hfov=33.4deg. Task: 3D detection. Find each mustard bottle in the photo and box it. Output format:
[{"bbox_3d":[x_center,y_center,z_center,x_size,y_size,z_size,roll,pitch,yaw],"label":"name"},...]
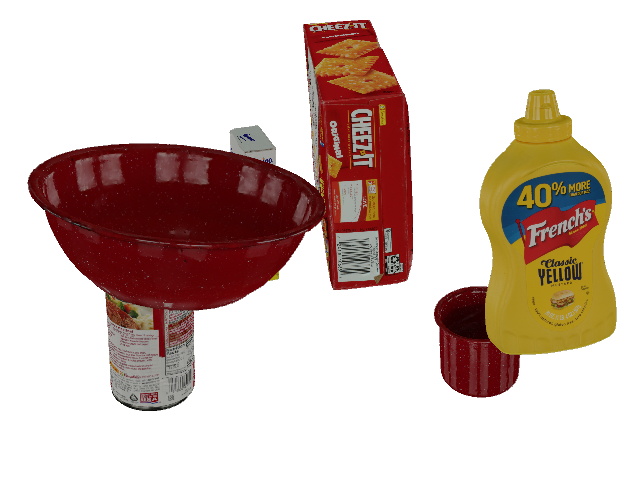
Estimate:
[{"bbox_3d":[0.166,-0.015,0.785,0.096,0.191,0.058,-8,17,-6],"label":"mustard bottle"}]

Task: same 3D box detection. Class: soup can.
[{"bbox_3d":[-0.131,0.073,0.828,0.068,0.102,0.068,2,29,-1],"label":"soup can"}]

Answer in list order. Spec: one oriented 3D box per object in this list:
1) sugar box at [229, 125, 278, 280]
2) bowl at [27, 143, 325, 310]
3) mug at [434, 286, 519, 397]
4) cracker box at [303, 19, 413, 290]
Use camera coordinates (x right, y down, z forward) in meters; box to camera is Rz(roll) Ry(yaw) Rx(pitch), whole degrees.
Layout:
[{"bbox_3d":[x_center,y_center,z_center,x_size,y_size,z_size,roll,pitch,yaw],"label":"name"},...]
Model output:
[{"bbox_3d":[-0.083,-0.045,1.326,0.048,0.176,0.093,-10,25,-14],"label":"sugar box"},{"bbox_3d":[-0.080,-0.005,0.592,0.162,0.055,0.162,7,21,-3],"label":"bowl"},{"bbox_3d":[0.170,0.100,1.105,0.093,0.081,0.117,16,39,29],"label":"mug"},{"bbox_3d":[0.030,-0.081,0.911,0.072,0.164,0.213,-5,27,-2],"label":"cracker box"}]
